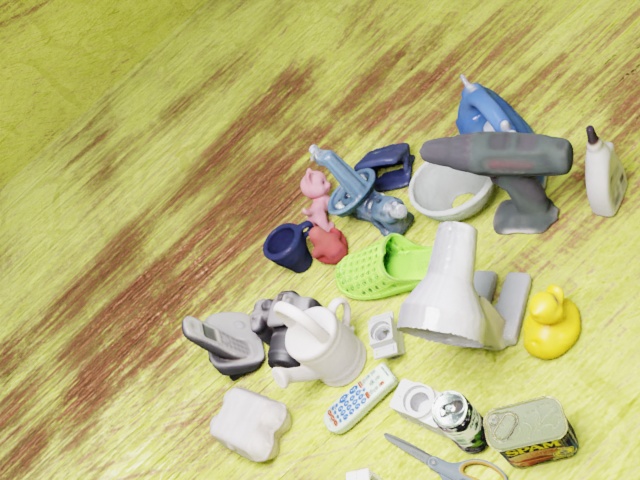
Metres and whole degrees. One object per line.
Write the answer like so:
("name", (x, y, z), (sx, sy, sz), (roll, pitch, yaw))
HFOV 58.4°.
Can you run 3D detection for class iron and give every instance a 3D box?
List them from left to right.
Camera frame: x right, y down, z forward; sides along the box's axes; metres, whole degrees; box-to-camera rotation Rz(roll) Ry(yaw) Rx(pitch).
("iron", (0.332, -0.206, 1.059), (0.118, 0.142, 0.257), (-33, 41, 10))

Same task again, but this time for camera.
("camera", (-0.072, 0.173, 1.072), (0.142, 0.101, 0.137), (-10, 50, 31))

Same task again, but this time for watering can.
("watering can", (-0.011, 0.169, 0.956), (0.100, 0.195, 0.173), (-6, 52, 35))

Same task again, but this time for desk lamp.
("desk lamp", (0.212, 0.084, 0.842), (0.117, 0.214, 0.203), (1, 56, 38))

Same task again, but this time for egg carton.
("egg carton", (-0.124, 0.323, 1.005), (0.149, 0.070, 0.107), (5, 59, 40))

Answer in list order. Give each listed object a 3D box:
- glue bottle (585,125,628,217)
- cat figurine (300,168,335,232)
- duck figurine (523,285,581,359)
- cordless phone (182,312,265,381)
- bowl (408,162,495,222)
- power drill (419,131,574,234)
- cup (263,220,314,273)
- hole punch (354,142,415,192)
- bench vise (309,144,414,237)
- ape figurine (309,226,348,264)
("glue bottle", (0.431, -0.114, 0.877), (0.037, 0.174, 0.078), (14, 65, 44))
("cat figurine", (-0.010, -0.095, 1.245), (0.067, 0.118, 0.128), (-7, 51, 34))
("duck figurine", (0.326, 0.113, 0.826), (0.077, 0.086, 0.105), (18, 68, 45))
("cordless phone", (-0.197, 0.175, 1.102), (0.094, 0.186, 0.147), (-38, 41, 5))
("bowl", (0.255, -0.092, 1.070), (0.167, 0.075, 0.167), (-21, 45, 22))
("power drill", (0.300, -0.098, 0.937), (0.228, 0.209, 0.076), (-3, 54, 36))
("cup", (-0.048, 0.017, 1.194), (0.118, 0.095, 0.091), (-38, 41, 5))
("hole punch", (0.136, -0.166, 1.215), (0.108, 0.091, 0.101), (-9, 50, 32))
("bench vise", (0.081, -0.105, 1.104), (0.206, 0.220, 0.121), (4, 58, 40))
("ape figurine", (0.011, 0.004, 1.162), (0.078, 0.092, 0.076), (-39, 41, 3))
